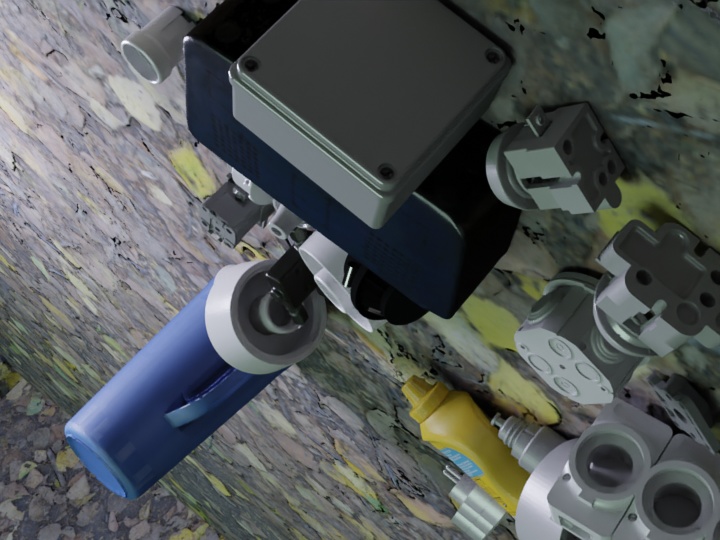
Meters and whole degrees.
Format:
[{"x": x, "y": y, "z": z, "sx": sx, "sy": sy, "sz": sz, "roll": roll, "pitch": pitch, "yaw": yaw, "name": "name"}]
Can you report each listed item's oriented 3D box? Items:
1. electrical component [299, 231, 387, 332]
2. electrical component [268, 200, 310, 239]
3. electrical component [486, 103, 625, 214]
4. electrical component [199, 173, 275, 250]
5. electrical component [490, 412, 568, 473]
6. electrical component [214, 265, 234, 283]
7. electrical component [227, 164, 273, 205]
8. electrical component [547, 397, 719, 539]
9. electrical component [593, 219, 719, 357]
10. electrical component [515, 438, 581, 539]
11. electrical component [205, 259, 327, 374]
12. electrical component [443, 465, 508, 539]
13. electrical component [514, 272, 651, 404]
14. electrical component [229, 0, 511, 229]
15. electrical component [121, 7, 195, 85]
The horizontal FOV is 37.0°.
[{"x": 0.000, "y": 0.000, "z": 0.863, "sx": 0.099, "sy": 0.064, "sz": 0.099, "roll": 47, "pitch": 171, "yaw": 10, "name": "electrical component"}, {"x": -0.045, "y": -0.051, "z": 0.809, "sx": 0.048, "sy": 0.062, "sz": 0.048, "roll": 30, "pitch": 156, "yaw": 15, "name": "electrical component"}, {"x": 0.101, "y": -0.057, "z": 0.574, "sx": 0.055, "sy": 0.048, "sz": 0.066, "roll": -3, "pitch": 132, "yaw": 51, "name": "electrical component"}, {"x": -0.100, "y": -0.055, "z": 0.899, "sx": 0.042, "sy": 0.063, "sz": 0.081, "roll": 38, "pitch": 158, "yaw": 6, "name": "electrical component"}, {"x": 0.144, "y": 0.145, "z": 0.891, "sx": 0.078, "sy": 0.040, "sz": 0.040, "roll": 35, "pitch": 157, "yaw": 20, "name": "electrical component"}, {"x": -0.101, "y": 0.030, "z": 1.089, "sx": 0.079, "sy": 0.043, "sz": 0.077, "roll": 52, "pitch": 157, "yaw": -23, "name": "electrical component"}, {"x": -0.084, "y": -0.084, "z": 0.843, "sx": 0.062, "sy": 0.048, "sz": 0.048, "roll": 37, "pitch": 159, "yaw": 29, "name": "electrical component"}, {"x": 0.213, "y": 0.164, "z": 0.725, "sx": 0.150, "sy": 0.089, "sz": 0.061, "roll": 29, "pitch": 163, "yaw": 26, "name": "electrical component"}, {"x": 0.162, "y": 0.015, "z": 0.588, "sx": 0.078, "sy": 0.058, "sz": 0.057, "roll": 39, "pitch": 156, "yaw": 6, "name": "electrical component"}, {"x": 0.168, "y": 0.183, "z": 0.836, "sx": 0.060, "sy": 0.108, "sz": 0.108, "roll": 28, "pitch": 156, "yaw": 46, "name": "electrical component"}, {"x": -0.082, "y": 0.041, "z": 0.996, "sx": 0.108, "sy": 0.108, "sz": 0.060, "roll": 48, "pitch": 152, "yaw": -15, "name": "electrical component"}, {"x": 0.114, "y": 0.220, "z": 1.069, "sx": 0.074, "sy": 0.052, "sz": 0.138, "roll": 38, "pitch": 158, "yaw": 13, "name": "electrical component"}, {"x": 0.143, "y": 0.044, "z": 0.685, "sx": 0.080, "sy": 0.051, "sz": 0.080, "roll": 35, "pitch": 158, "yaw": 17, "name": "electrical component"}, {"x": 0.004, "y": -0.098, "z": 0.575, "sx": 0.109, "sy": 0.108, "sz": 0.056, "roll": 39, "pitch": 161, "yaw": 8, "name": "electrical component"}, {"x": -0.145, "y": -0.165, "z": 0.788, "sx": 0.040, "sy": 0.046, "sz": 0.040, "roll": 35, "pitch": 158, "yaw": 17, "name": "electrical component"}]
